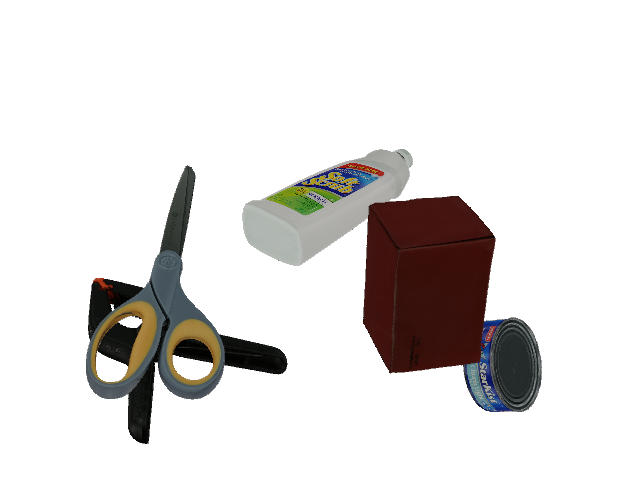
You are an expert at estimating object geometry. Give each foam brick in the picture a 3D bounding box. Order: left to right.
[{"bbox_3d":[0.055,0.022,0.558,0.053,0.078,0.051,-5,31,-13],"label":"foam brick"}]

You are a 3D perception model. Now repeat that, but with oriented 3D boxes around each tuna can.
[{"bbox_3d":[0.167,0.115,0.980,0.034,0.086,0.085,-9,-6,40],"label":"tuna can"}]

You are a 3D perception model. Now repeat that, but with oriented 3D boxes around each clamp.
[{"bbox_3d":[-0.143,0.094,0.999,0.164,0.036,0.210,-18,40,-30],"label":"clamp"}]

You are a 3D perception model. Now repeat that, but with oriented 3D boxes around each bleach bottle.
[{"bbox_3d":[0.023,-0.058,1.354,0.103,0.068,0.250,25,43,34],"label":"bleach bottle"}]

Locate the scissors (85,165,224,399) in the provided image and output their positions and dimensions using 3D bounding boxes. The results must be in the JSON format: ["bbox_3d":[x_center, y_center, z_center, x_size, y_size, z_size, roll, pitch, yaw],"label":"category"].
[{"bbox_3d":[-0.089,0.030,0.723,0.096,0.201,0.016,20,-40,7],"label":"scissors"}]
